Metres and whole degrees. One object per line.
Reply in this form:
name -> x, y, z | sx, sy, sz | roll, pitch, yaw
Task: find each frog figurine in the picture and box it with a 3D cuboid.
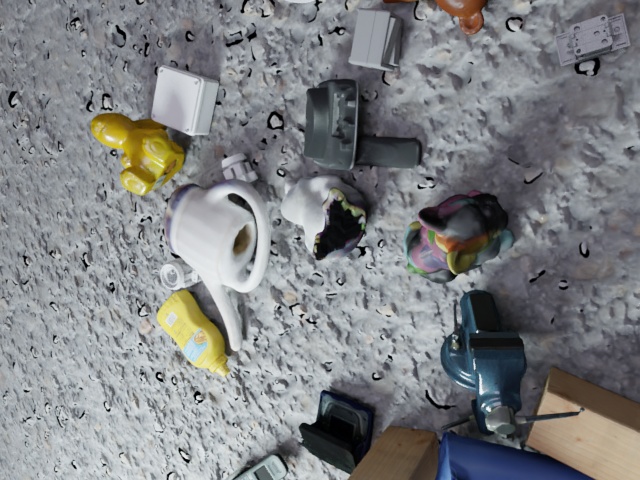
frog figurine -> 0.003, -0.044, 0.868 | 0.161, 0.123, 0.135 | -147, 51, -59

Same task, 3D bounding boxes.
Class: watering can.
watering can -> -0.199, 0.034, 0.976 | 0.226, 0.105, 0.341 | 27, 118, 24
